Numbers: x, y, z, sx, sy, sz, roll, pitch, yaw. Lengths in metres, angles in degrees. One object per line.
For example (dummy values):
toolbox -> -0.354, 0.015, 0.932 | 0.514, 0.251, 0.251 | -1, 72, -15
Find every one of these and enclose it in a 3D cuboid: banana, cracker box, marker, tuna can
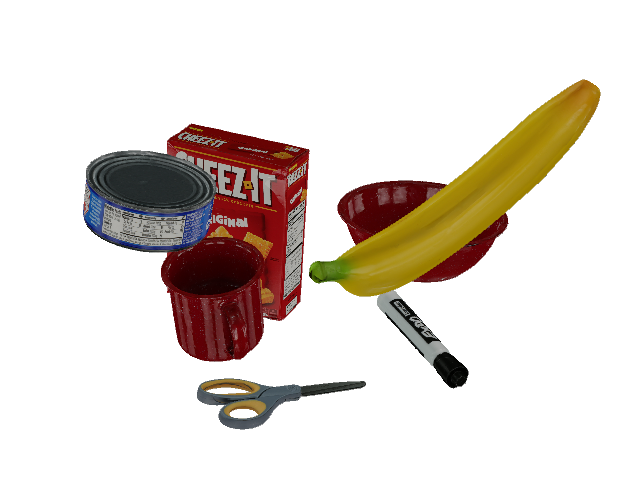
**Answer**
banana -> 0.083, -0.021, 0.630 | 0.198, 0.037, 0.069 | -36, -12, -3
cracker box -> -0.106, -0.020, 1.315 | 0.164, 0.214, 0.072 | 14, 29, 18
marker -> 0.077, 0.074, 0.812 | 0.020, 0.020, 0.121 | 0, 27, -26
tuna can -> -0.113, -0.026, 0.707 | 0.086, 0.034, 0.086 | 10, 27, -5

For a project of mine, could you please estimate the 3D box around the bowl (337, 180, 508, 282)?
bowl -> 0.096, -0.004, 1.019 | 0.162, 0.055, 0.162 | 2, 24, -1

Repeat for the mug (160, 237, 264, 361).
mug -> -0.089, 0.062, 0.963 | 0.093, 0.081, 0.117 | -17, 37, -19

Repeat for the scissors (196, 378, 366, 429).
scissors -> -0.036, 0.180, 1.189 | 0.201, 0.016, 0.096 | 4, 24, -13
